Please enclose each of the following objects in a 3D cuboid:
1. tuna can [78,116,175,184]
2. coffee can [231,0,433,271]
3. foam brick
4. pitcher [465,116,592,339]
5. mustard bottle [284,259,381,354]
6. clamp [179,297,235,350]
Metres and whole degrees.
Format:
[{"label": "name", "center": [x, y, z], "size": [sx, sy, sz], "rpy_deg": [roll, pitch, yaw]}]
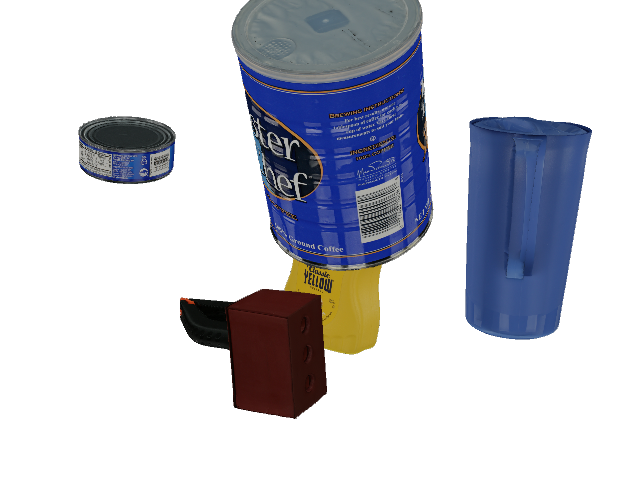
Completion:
[{"label": "tuna can", "center": [-0.174, -0.081, 0.957], "size": [0.086, 0.034, 0.086], "rpy_deg": [5, 25, -3]}, {"label": "coffee can", "center": [0.011, -0.068, 0.614], "size": [0.103, 0.140, 0.103], "rpy_deg": [-5, 42, 5]}, {"label": "foam brick", "center": [-0.031, 0.079, 0.764], "size": [0.051, 0.078, 0.052], "rpy_deg": [4, 17, 29]}, {"label": "pitcher", "center": [0.224, -0.014, 1.197], "size": [0.149, 0.243, 0.145], "rpy_deg": [-7, 17, -34]}, {"label": "mustard bottle", "center": [0.017, 0.001, 0.970], "size": [0.096, 0.192, 0.058], "rpy_deg": [20, 21, 36]}, {"label": "clamp", "center": [-0.092, 0.110, 1.238], "size": [0.210, 0.036, 0.164], "rpy_deg": [14, 22, 29]}]
